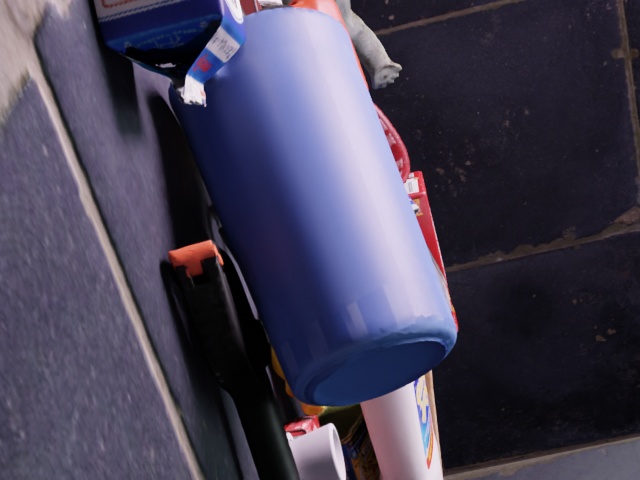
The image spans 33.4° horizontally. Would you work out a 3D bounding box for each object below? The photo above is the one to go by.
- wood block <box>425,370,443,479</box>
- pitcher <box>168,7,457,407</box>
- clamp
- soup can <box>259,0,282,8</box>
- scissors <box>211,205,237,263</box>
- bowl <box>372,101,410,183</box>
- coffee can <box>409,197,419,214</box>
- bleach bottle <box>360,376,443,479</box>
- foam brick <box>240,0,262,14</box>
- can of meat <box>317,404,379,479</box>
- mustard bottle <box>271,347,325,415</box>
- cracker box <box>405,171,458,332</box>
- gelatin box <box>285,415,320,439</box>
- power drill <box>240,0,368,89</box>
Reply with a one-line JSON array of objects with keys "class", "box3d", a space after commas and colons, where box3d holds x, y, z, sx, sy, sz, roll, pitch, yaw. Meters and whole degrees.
[{"class": "wood block", "box3d": [0.075, 0.198, 1.082, 0.091, 0.090, 0.206, -84, 167, -68]}, {"class": "pitcher", "box3d": [0.003, -0.019, 0.702, 0.145, 0.149, 0.243, 103, -31, -60]}, {"class": "clamp", "box3d": [-0.049, 0.081, 0.687, 0.210, 0.036, 0.164, 70, 3, -54]}, {"class": "soup can", "box3d": [-0.079, -0.264, 1.029, 0.068, 0.068, 0.102, 14, 64, -83]}, {"class": "scissors", "box3d": [-0.040, 0.042, 0.825, 0.096, 0.016, 0.201, 62, -2, 40]}, {"class": "bowl", "box3d": [0.016, -0.102, 1.099, 0.162, 0.055, 0.162, 32, 33, -24]}, {"class": "coffee can", "box3d": [0.029, -0.059, 1.200, 0.140, 0.103, 0.102, 53, 3, 7]}, {"class": "bleach bottle", "box3d": [0.068, 0.145, 0.944, 0.102, 0.068, 0.251, -61, 139, -69]}, {"class": "foam brick", "box3d": [-0.074, -0.187, 0.987, 0.078, 0.051, 0.053, 54, 23, -76]}, {"class": "can of meat", "box3d": [0.028, 0.198, 0.980, 0.102, 0.058, 0.084, -44, 122, -57]}, {"class": "mustard bottle", "box3d": [-0.018, 0.063, 0.932, 0.096, 0.058, 0.191, 66, 13, -55]}, {"class": "cracker box", "box3d": [0.072, 0.031, 1.347, 0.072, 0.164, 0.213, -89, 164, -59]}, {"class": "gelatin box", "box3d": [-0.009, 0.192, 0.868, 0.073, 0.030, 0.089, 7, 71, -84]}, {"class": "power drill", "box3d": [-0.031, -0.134, 0.881, 0.187, 0.057, 0.184, -23, 93, -58]}]
